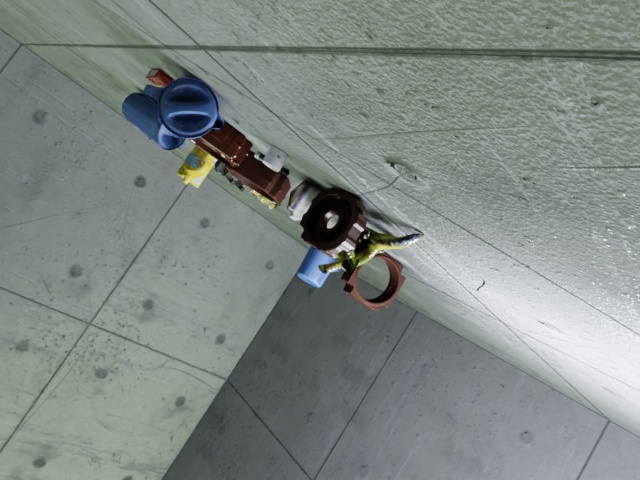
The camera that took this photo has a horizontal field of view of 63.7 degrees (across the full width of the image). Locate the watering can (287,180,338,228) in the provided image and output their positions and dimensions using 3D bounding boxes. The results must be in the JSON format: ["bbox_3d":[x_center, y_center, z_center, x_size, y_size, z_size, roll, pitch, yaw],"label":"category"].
[{"bbox_3d":[0.005,-0.077,1.527,0.224,0.104,0.346,33,174,-5],"label":"watering can"}]

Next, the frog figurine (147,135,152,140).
[{"bbox_3d":[-0.657,-0.488,1.994,0.137,0.122,0.160,13,-125,-83],"label":"frog figurine"}]

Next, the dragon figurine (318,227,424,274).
[{"bbox_3d":[0.144,0.011,1.409,0.408,0.122,0.244,-7,-179,37],"label":"dragon figurine"}]
